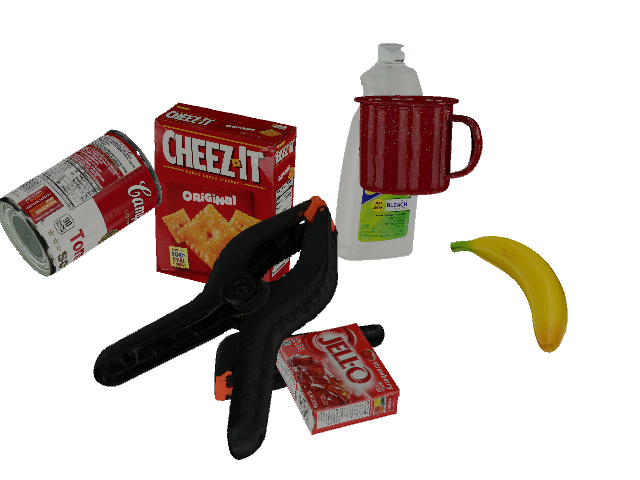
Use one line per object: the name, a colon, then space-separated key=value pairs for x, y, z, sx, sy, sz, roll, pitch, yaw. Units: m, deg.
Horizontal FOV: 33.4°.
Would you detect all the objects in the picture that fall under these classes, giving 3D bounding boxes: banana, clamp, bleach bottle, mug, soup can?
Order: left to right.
soup can: x=-0.178 y=-0.028 z=0.788 sx=0.102 sy=0.068 sz=0.069 roll=-37 pitch=19 yaw=-28
clamp: x=-0.038 y=0.047 z=0.621 sx=0.120 sy=0.171 sz=0.039 roll=33 pitch=-21 yaw=31
clamp: x=-0.037 y=0.115 z=1.141 sx=0.165 sy=0.036 sz=0.209 roll=15 pitch=28 yaw=21
bleach bottle: x=0.068 y=-0.105 z=1.261 sx=0.102 sy=0.251 sz=0.068 roll=-4 pitch=20 yaw=-19
mug: x=0.087 y=-0.085 z=0.946 sx=0.117 sy=0.081 sz=0.093 roll=5 pitch=12 yaw=23
banana: x=0.211 y=0.045 z=1.109 sx=0.069 sy=0.037 sz=0.198 roll=-32 pitch=38 yaw=-4

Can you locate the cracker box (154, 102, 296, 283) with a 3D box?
cracker box: x=-0.121 y=-0.047 z=1.322 sx=0.164 sy=0.214 sz=0.072 roll=13 pitch=30 yaw=17

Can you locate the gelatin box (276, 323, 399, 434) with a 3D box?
gelatin box: x=0.012 y=0.108 z=0.851 sx=0.073 sy=0.030 sz=0.089 roll=-11 pitch=38 yaw=-18
